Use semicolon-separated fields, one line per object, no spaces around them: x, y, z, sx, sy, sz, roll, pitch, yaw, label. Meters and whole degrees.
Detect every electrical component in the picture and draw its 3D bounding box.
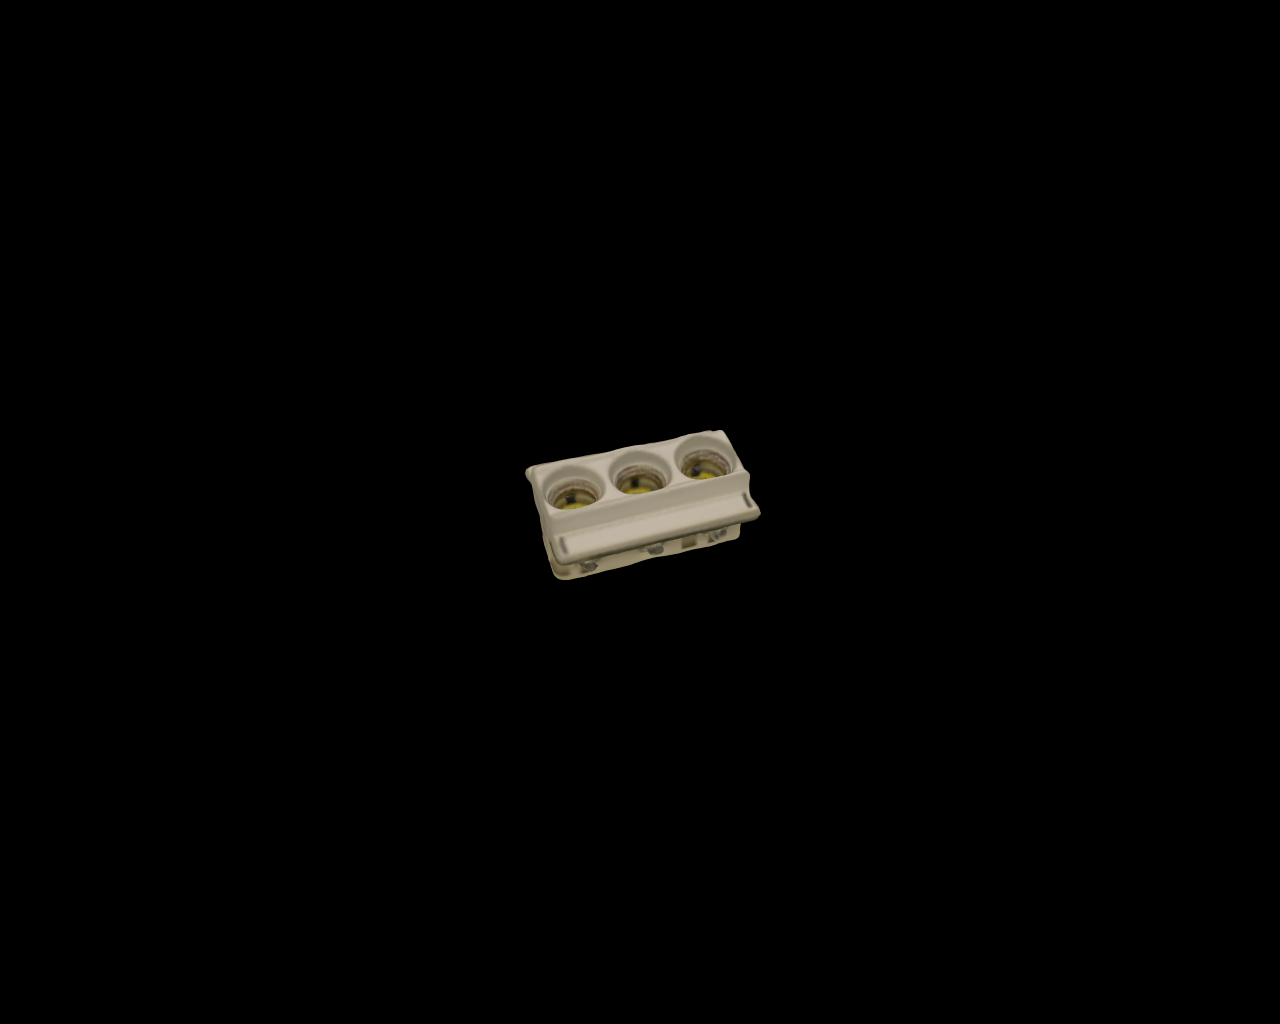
0.001;-0.003;0.650;0.121;0.063;0.079;-13;47;-12;electrical component
